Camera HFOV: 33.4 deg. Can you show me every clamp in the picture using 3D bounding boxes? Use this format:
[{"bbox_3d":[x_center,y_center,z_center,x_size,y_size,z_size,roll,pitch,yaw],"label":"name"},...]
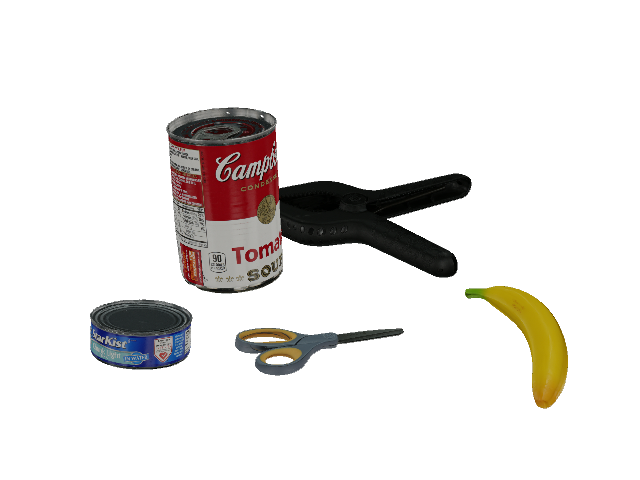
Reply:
[{"bbox_3d":[0.039,-0.028,0.993,0.210,0.036,0.164,8,31,17],"label":"clamp"}]

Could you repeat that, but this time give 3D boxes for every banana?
[{"bbox_3d":[0.223,0.103,1.136,0.069,0.037,0.198,-28,36,0],"label":"banana"}]

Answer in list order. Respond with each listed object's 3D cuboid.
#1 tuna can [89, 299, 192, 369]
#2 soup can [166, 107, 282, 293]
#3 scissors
[{"bbox_3d":[-0.153,0.079,0.907,0.086,0.034,0.086,4,15,-1],"label":"tuna can"},{"bbox_3d":[-0.059,-0.026,0.677,0.068,0.102,0.068,-2,23,1],"label":"soup can"},{"bbox_3d":[0.005,0.123,1.210,0.201,0.016,0.096,2,25,-8],"label":"scissors"}]
